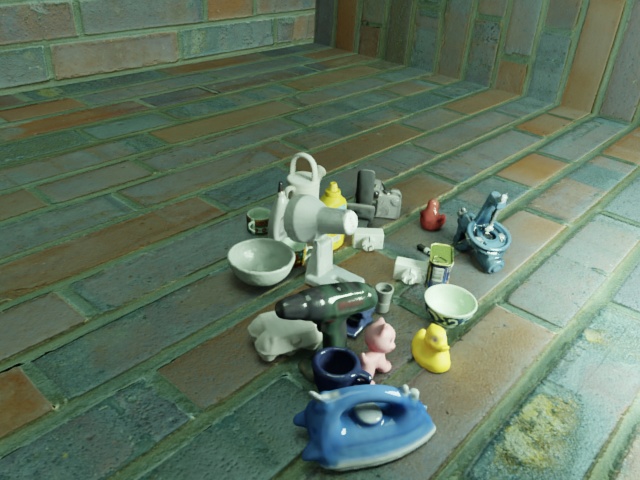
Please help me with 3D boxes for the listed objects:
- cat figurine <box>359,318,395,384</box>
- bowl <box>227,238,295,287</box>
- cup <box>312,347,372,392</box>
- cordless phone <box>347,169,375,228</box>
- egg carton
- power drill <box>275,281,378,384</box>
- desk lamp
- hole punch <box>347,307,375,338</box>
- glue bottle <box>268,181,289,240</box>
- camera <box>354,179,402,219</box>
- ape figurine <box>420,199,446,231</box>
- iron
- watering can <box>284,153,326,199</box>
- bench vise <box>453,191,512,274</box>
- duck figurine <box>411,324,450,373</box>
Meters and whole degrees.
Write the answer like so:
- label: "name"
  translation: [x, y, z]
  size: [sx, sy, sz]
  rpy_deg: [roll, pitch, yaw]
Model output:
- label: "cat figurine"
  translation: [0.109, 0.217, 1.150]
  size: [0.067, 0.118, 0.128]
  rpy_deg: [21, 35, 26]
- label: "bowl"
  translation: [-0.145, 0.066, 1.417]
  size: [0.167, 0.075, 0.167]
  rpy_deg: [3, 31, -2]
- label: "cup"
  translation: [0.040, 0.267, 1.079]
  size: [0.117, 0.095, 0.092]
  rpy_deg: [16, 33, 19]
- label: "cordless phone"
  translation: [0.091, -0.126, 1.661]
  size: [0.147, 0.185, 0.094]
  rpy_deg: [4, 31, 1]
- label: "egg carton"
  translation: [-0.071, 0.197, 1.209]
  size: [0.151, 0.069, 0.107]
  rpy_deg: [-11, 34, -24]
- label: "power drill"
  translation: [0.010, 0.174, 1.121]
  size: [0.230, 0.208, 0.075]
  rpy_deg: [-18, 37, -33]
- label: "desk lamp"
  translation: [0.013, 0.005, 1.402]
  size: [0.202, 0.214, 0.118]
  rpy_deg: [23, 35, 29]
- label: "hole punch"
  translation: [0.061, 0.148, 1.287]
  size: [0.108, 0.091, 0.101]
  rpy_deg: [21, 35, 27]
- label: "glue bottle"
  translation: [-0.108, -0.082, 1.575]
  size: [0.037, 0.173, 0.078]
  rpy_deg: [25, 37, 32]
- label: "camera"
  translation: [0.184, -0.142, 1.783]
  size: [0.143, 0.101, 0.137]
  rpy_deg: [8, 31, 7]
- label: "ape figurine"
  translation: [0.334, -0.079, 1.703]
  size: [0.077, 0.092, 0.076]
  rpy_deg: [26, 37, 32]
- label: "iron"
  translation: [0.089, 0.298, 0.986]
  size: [0.259, 0.141, 0.118]
  rpy_deg: [-4, 32, -14]
- label: "watering can"
  translation: [-0.048, -0.172, 1.714]
  size: [0.100, 0.194, 0.173]
  rpy_deg: [10, 31, 11]
- label: "bench vise"
  translation: [0.426, -0.045, 1.531]
  size: [0.122, 0.220, 0.206]
  rpy_deg: [-18, 37, -33]
- label: "duck figurine"
  translation: [0.236, 0.215, 1.200]
  size: [0.078, 0.086, 0.104]
  rpy_deg: [-8, 33, -20]
